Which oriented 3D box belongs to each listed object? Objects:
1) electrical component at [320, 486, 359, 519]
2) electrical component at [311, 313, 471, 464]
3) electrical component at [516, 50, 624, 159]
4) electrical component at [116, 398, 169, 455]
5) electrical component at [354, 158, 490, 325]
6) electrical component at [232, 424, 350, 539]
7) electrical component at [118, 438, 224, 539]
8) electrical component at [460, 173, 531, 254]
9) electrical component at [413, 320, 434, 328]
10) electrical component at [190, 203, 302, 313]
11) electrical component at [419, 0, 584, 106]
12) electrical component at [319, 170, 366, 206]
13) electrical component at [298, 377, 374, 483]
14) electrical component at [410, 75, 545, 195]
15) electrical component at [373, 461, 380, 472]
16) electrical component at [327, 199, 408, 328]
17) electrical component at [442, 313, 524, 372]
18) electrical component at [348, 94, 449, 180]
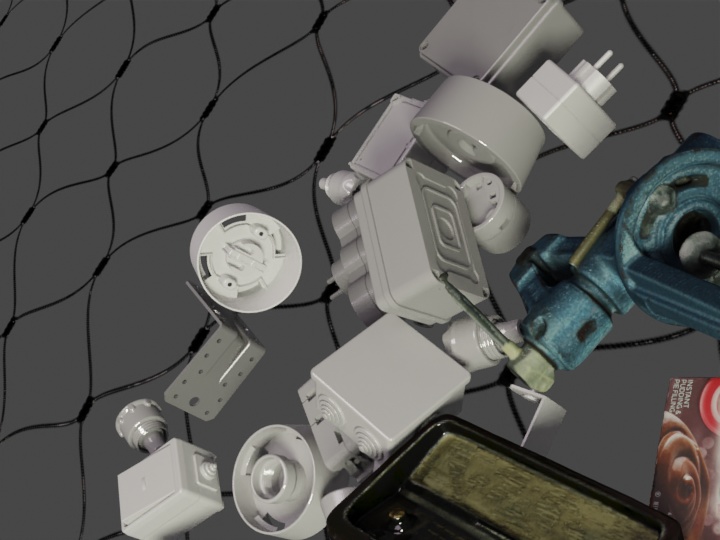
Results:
[{"bbox_3d":[-0.005,0.207,0.837,0.044,0.044,0.065,-31,51,26],"label":"electrical component"},{"bbox_3d":[0.023,0.093,0.824,0.100,0.048,0.100,-35,57,-28],"label":"electrical component"},{"bbox_3d":[0.180,-0.143,0.867,0.076,0.066,0.047,-46,42,11],"label":"electrical component"},{"bbox_3d":[-0.209,0.161,1.060,0.048,0.048,0.062,-51,47,5],"label":"electrical component"},{"bbox_3d":[0.047,-0.020,0.841,0.057,0.078,0.113,-30,58,33],"label":"electrical component"},{"bbox_3d":[-0.057,0.177,0.907,0.099,0.064,0.099,-11,71,34],"label":"electrical component"},{"bbox_3d":[-0.173,0.200,0.986,0.096,0.061,0.061,-37,44,21],"label":"electrical component"},{"bbox_3d":[0.108,-0.045,0.887,0.055,0.047,0.055,-24,50,32],"label":"electrical component"},{"bbox_3d":[0.060,0.017,0.896,0.043,0.043,0.062,-1,66,43],"label":"electrical component"},{"bbox_3d":[-0.113,-0.014,1.044,0.099,0.099,0.064,-53,35,3],"label":"electrical component"},{"bbox_3d":[0.125,-0.206,0.968,0.108,0.056,0.108,-50,41,7],"label":"electrical component"},{"bbox_3d":[-0.017,-0.080,1.039,0.061,0.035,0.035,17,77,50],"label":"electrical component"},{"bbox_3d":[-0.005,0.119,0.886,0.056,0.050,0.089,-43,43,16],"label":"electrical component"},{"bbox_3d":[0.103,-0.118,0.897,0.108,0.108,0.060,22,75,48],"label":"electrical component"},{"bbox_3d":[0.030,0.170,0.823,0.045,0.045,0.055,-15,55,37],"label":"electrical component"},{"bbox_3d":[0.000,0.000,0.957,0.074,0.052,0.138,-34,46,23],"label":"electrical component"},{"bbox_3d":[0.099,0.054,0.835,0.062,0.043,0.043,-19,53,32],"label":"electrical component"},{"bbox_3d":[0.049,-0.111,0.975,0.096,0.061,0.062,-56,40,-1],"label":"electrical component"}]
